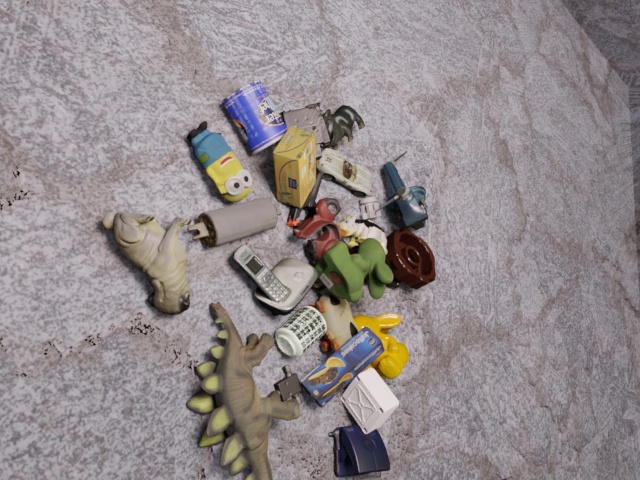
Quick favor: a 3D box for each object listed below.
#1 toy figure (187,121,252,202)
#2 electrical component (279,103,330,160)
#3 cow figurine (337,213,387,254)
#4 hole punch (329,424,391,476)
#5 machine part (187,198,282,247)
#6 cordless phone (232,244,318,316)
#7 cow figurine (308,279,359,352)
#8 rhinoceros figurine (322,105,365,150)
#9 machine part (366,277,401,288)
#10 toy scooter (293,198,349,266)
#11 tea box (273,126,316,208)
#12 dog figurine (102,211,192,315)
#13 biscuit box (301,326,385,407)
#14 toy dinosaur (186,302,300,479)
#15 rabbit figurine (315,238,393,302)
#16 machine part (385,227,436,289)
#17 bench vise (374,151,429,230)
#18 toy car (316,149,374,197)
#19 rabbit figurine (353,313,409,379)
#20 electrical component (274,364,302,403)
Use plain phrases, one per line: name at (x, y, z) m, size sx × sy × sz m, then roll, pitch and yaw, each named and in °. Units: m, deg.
toy figure at (-0.217, -0.166, 1.171) m, size 0.082 × 0.089 × 0.180 m, roll -38°, pitch 95°, yaw -4°
electrical component at (-0.037, -0.261, 1.331) m, size 0.115 × 0.058 × 0.134 m, roll -16°, pitch 87°, yaw -1°
cow figurine at (0.109, -0.025, 1.422) m, size 0.167 × 0.068 × 0.098 m, roll 32°, pitch 54°, yaw -34°
hole punch at (0.097, 0.492, 1.260) m, size 0.142 × 0.092 × 0.116 m, roll 10°, pitch 68°, yaw -35°
machine part at (-0.178, -0.040, 1.171) m, size 0.243 × 0.079 × 0.079 m, roll -18°, pitch 91°, yaw -43°
cordless phone at (-0.106, 0.066, 1.204) m, size 0.184 × 0.089 × 0.146 m, roll 51°, pitch 51°, yaw -13°
cow figurine at (0.039, 0.159, 1.297) m, size 0.127 × 0.085 × 0.195 m, roll -14°, pitch 80°, yaw -34°
rhinoceros figurine at (0.040, -0.303, 1.436) m, size 0.190 × 0.073 × 0.112 m, roll -42°, pitch 107°, yaw -40°
machine part at (0.166, 0.096, 1.461) m, size 0.139 × 0.039 × 0.084 m, roll 17°, pitch 59°, yaw -35°
toy scooter at (-0.003, -0.004, 1.299) m, size 0.135 × 0.075 × 0.183 m, roll -27°, pitch 119°, yaw -34°
tea box at (-0.057, -0.167, 1.253) m, size 0.068 × 0.169 × 0.098 m, roll 20°, pitch 55°, yaw 12°
dog figurine at (-0.326, 0.045, 1.017) m, size 0.172 × 0.121 × 0.190 m, roll 7°, pitch 91°, yaw -6°
biscuit box at (0.055, 0.287, 1.229) m, size 0.203 × 0.059 × 0.062 m, roll -39°, pitch 144°, yaw -14°
toy dinosaur at (-0.150, 0.349, 1.077) m, size 0.198 × 0.105 × 0.471 m, roll -15°, pitch 79°, yaw -35°
rabbit figurine at (0.099, 0.057, 1.247) m, size 0.159 × 0.121 × 0.170 m, roll 44°, pitch 53°, yaw 17°
machine part at (0.250, 0.052, 1.503) m, size 0.179 × 0.056 × 0.179 m, roll 28°, pitch 42°, yaw -29°
bench vise at (0.228, -0.133, 1.507) m, size 0.223 × 0.129 × 0.241 m, roll 25°, pitch 39°, yaw -55°
toy car at (0.072, -0.178, 1.440) m, size 0.201 × 0.056 × 0.073 m, roll 23°, pitch 63°, yaw -34°
rabbit figurine at (0.144, 0.251, 1.351) m, size 0.173 × 0.122 × 0.162 m, roll 44°, pitch 59°, yaw 1°
electrical component at (-0.073, 0.329, 1.198) m, size 0.063 × 0.021 × 0.094 m, roll -18°, pitch 91°, yaw -42°
